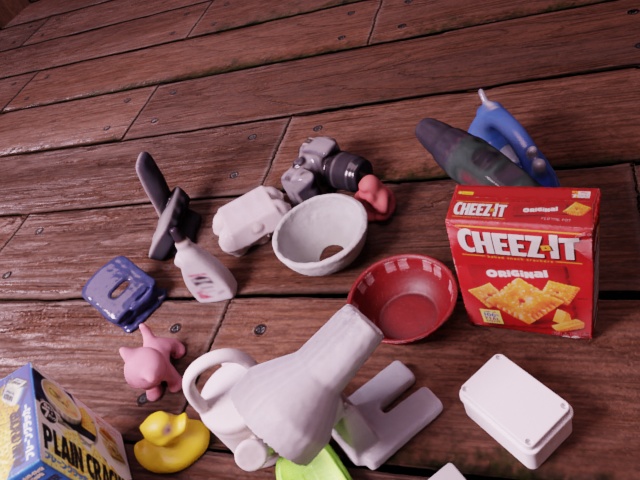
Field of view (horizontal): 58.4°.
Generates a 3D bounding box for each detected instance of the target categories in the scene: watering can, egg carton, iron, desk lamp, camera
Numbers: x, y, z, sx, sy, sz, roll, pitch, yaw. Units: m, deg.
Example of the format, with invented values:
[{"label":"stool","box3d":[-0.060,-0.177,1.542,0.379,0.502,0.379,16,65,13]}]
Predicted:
[{"label":"watering can","box3d":[-0.098,0.208,0.724,0.101,0.194,0.172,-42,45,-18]},{"label":"egg carton","box3d":[-0.125,-0.036,1.070,0.150,0.070,0.107,-30,43,-5]},{"label":"iron","box3d":[0.313,-0.131,0.908,0.118,0.142,0.257,-24,43,2]},{"label":"desk lamp","box3d":[0.022,0.182,0.680,0.203,0.214,0.117,-37,44,-12]},{"label":"camera","box3d":[0.018,-0.129,1.073,0.136,0.101,0.143,19,58,37]}]

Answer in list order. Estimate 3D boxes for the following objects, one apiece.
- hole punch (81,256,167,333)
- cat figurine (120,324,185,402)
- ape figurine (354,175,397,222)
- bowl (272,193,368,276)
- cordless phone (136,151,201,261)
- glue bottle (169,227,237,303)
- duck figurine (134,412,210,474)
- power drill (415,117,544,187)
[{"label":"hole punch","box3d":[-0.351,0.095,1.030,0.100,0.091,0.109,20,59,38]},{"label":"cat figurine","box3d":[-0.262,0.185,0.879,0.067,0.118,0.127,-21,43,4]},{"label":"ape figurine","box3d":[0.092,-0.075,0.992,0.076,0.092,0.077,-29,43,-4]},{"label":"bowl","box3d":[0.009,0.003,0.965,0.167,0.075,0.167,-13,44,13]},{"label":"cordless phone","box3d":[-0.316,-0.065,1.102,0.094,0.185,0.147,-14,44,12]},{"label":"glue bottle","box3d":[-0.205,0.040,0.956,0.078,0.173,0.037,-13,44,13]},{"label":"duck figurine","box3d":[-0.217,0.273,0.796,0.104,0.086,0.077,-21,43,4]},{"label":"power drill","box3d":[0.232,-0.057,0.822,0.076,0.209,0.228,-37,44,-13]}]
